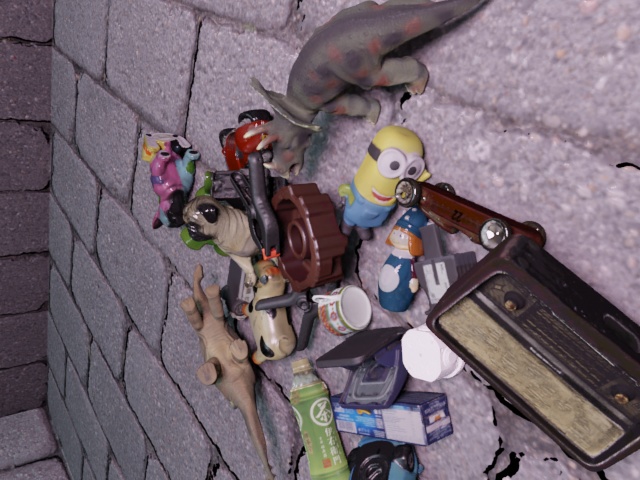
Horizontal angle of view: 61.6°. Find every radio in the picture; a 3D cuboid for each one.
[{"bbox_3d":[0.238,0.110,0.547,0.230,0.073,0.131,41,129,9],"label":"radio"}]

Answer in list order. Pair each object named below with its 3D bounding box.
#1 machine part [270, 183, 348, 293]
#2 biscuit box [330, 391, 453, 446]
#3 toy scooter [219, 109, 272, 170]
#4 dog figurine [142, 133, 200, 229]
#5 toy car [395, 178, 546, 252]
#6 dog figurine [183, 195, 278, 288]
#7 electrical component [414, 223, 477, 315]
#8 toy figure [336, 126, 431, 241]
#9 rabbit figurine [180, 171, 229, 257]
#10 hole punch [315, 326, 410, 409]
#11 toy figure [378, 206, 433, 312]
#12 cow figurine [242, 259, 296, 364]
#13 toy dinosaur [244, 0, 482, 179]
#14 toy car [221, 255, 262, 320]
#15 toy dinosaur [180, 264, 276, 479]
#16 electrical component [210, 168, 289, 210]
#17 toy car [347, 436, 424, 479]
[{"bbox_3d":[-0.023,-0.004,0.847,0.180,0.056,0.179,35,131,53],"label":"machine part"},{"bbox_3d":[0.102,0.263,0.816,0.203,0.063,0.059,-16,84,52],"label":"biscuit box"},{"bbox_3d":[-0.141,-0.169,1.052,0.184,0.075,0.135,-14,83,55],"label":"toy scooter"},{"bbox_3d":[-0.377,-0.135,1.332,0.192,0.108,0.219,42,128,40],"label":"dog figurine"},{"bbox_3d":[0.176,-0.028,0.657,0.202,0.089,0.053,32,116,43],"label":"toy car"},{"bbox_3d":[-0.158,-0.032,0.973,0.121,0.190,0.172,-41,27,5],"label":"dog figurine"},{"bbox_3d":[0.165,0.038,0.713,0.075,0.048,0.119,-23,77,50],"label":"electrical component"},{"bbox_3d":[0.082,-0.082,0.778,0.089,0.082,0.180,61,140,30],"label":"toy figure"},{"bbox_3d":[-0.236,-0.072,1.158,0.170,0.121,0.159,58,134,50],"label":"rabbit figurine"},{"bbox_3d":[0.075,0.189,0.802,0.142,0.116,0.092,-25,93,51],"label":"hole punch"},{"bbox_3d":[0.120,0.026,0.765,0.064,0.058,0.154,15,107,19],"label":"toy figure"},{"bbox_3d":[-0.095,0.132,1.030,0.127,0.085,0.195,-30,69,56],"label":"cow figurine"},{"bbox_3d":[0.035,-0.238,0.726,0.405,0.192,0.131,-38,68,49],"label":"toy dinosaur"},{"bbox_3d":[-0.165,0.077,1.133,0.074,0.056,0.201,40,127,43],"label":"toy car"},{"bbox_3d":[-0.184,0.257,1.100,0.198,0.105,0.471,84,165,-63],"label":"toy dinosaur"},{"bbox_3d":[-0.125,-0.091,0.991,0.115,0.134,0.058,66,-157,-82],"label":"electrical component"},{"bbox_3d":[0.100,0.375,0.795,0.109,0.102,0.162,-21,34,33],"label":"toy car"}]
